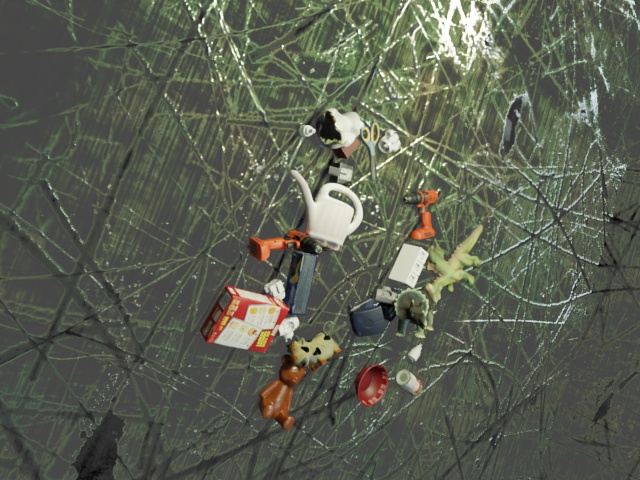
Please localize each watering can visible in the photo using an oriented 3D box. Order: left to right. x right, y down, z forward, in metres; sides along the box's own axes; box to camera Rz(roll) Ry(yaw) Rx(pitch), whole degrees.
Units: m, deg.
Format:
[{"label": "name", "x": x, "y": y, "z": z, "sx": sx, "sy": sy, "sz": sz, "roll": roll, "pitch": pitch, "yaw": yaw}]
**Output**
[{"label": "watering can", "x": 0.005, "y": -0.084, "z": 1.668, "sx": 0.345, "sy": 0.225, "sz": 0.104, "roll": 20, "pitch": -4, "yaw": -40}]

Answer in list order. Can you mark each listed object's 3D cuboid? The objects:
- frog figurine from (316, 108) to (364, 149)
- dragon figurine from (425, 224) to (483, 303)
[{"label": "frog figurine", "x": 0.064, "y": -0.369, "z": 1.676, "sx": 0.120, "sy": 0.138, "sz": 0.162, "roll": -45, "pitch": -4, "yaw": 36}, {"label": "dragon figurine", "x": 0.546, "y": 0.076, "z": 2.151, "sx": 0.240, "sy": 0.415, "sz": 0.122, "roll": 29, "pitch": -17, "yaw": -30}]
